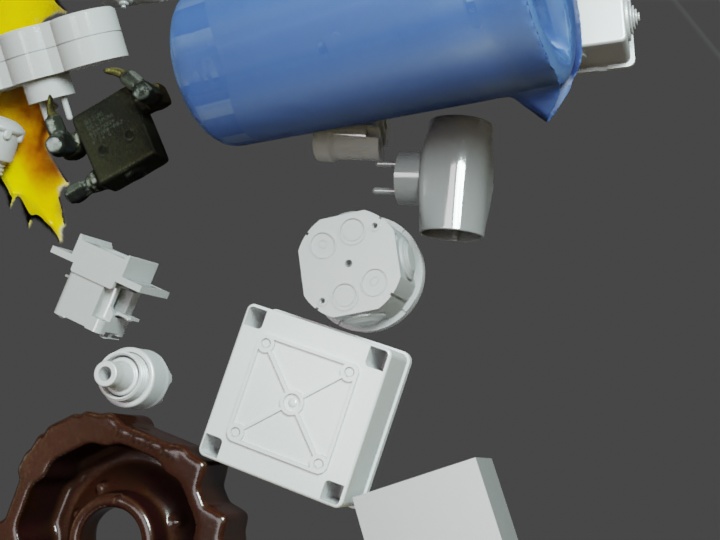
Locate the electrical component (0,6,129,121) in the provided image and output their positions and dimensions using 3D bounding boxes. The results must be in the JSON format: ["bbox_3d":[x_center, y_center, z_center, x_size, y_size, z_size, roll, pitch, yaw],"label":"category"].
[{"bbox_3d":[-0.242,-0.149,0.827,0.138,0.052,0.073,-12,101,15],"label":"electrical component"}]

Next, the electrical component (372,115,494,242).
[{"bbox_3d":[0.047,-0.061,0.722,0.079,0.044,0.077,3,81,18],"label":"electrical component"}]

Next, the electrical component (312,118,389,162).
[{"bbox_3d":[-0.006,-0.094,0.749,0.046,0.040,0.040,5,82,13],"label":"electrical component"}]

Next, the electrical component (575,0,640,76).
[{"bbox_3d":[0.134,-0.178,0.716,0.100,0.048,0.099,-5,80,17],"label":"electrical component"}]

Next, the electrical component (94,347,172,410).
[{"bbox_3d":[-0.163,0.075,0.754,0.043,0.062,0.043,-3,79,17],"label":"electrical component"}]

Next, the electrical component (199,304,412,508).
[{"bbox_3d":[-0.036,0.090,0.714,0.109,0.056,0.108,17,86,19],"label":"electrical component"}]

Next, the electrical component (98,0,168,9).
[{"bbox_3d":[-0.186,-0.244,0.820,0.061,0.062,0.096,-2,80,17],"label":"electrical component"}]

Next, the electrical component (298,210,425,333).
[{"bbox_3d":[0.000,0.000,0.722,0.080,0.051,0.080,-3,79,17],"label":"electrical component"}]

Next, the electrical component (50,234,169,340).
[{"bbox_3d":[-0.187,0.013,0.784,0.081,0.042,0.063,23,89,20],"label":"electrical component"}]

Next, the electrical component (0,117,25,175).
[{"bbox_3d":[-0.291,-0.091,0.835,0.048,0.048,0.062,20,93,20],"label":"electrical component"}]
